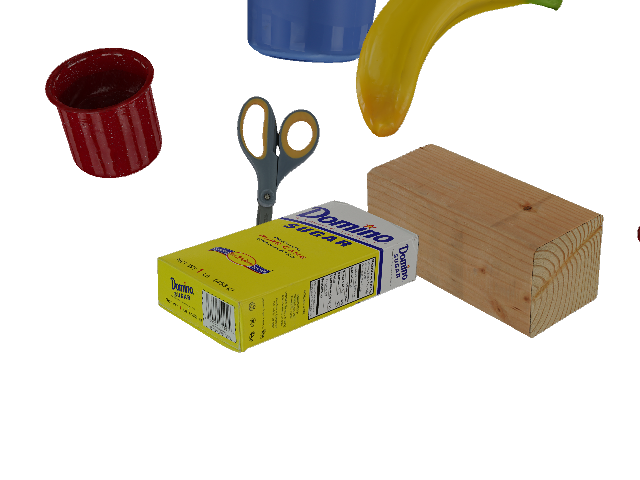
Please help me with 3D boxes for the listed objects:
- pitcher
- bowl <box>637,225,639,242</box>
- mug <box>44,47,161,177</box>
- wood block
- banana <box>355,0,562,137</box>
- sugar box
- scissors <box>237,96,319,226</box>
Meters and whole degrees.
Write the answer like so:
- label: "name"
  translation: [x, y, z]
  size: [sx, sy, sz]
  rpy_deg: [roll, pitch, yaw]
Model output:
- label: "pitcher"
  translation: [0.004, -0.275, 0.891]
  size: [0.145, 0.243, 0.149]
  rpy_deg: [7, 19, 8]
- label: "bowl"
  translation: [0.421, 0.022, 1.146]
  size: [0.162, 0.055, 0.162]
  rpy_deg: [-1, 25, 0]
- label: "mug"
  translation: [-0.188, -0.117, 0.944]
  size: [0.093, 0.081, 0.117]
  rpy_deg: [-14, 45, -8]
- label: "wood block"
  translation: [0.144, -0.007, 0.976]
  size: [0.090, 0.090, 0.206]
  rpy_deg: [-25, 36, -31]
- label: "banana"
  translation: [0.071, -0.128, 0.634]
  size: [0.070, 0.037, 0.197]
  rpy_deg: [33, 52, 23]
- label: "sugar box"
  translation: [-0.020, 0.020, 0.775]
  size: [0.175, 0.048, 0.093]
  rpy_deg: [-23, 35, -39]
- label: "scissors"
  translation: [-0.038, -0.054, 1.115]
  size: [0.096, 0.202, 0.016]
  rpy_deg: [-9, -8, -10]
